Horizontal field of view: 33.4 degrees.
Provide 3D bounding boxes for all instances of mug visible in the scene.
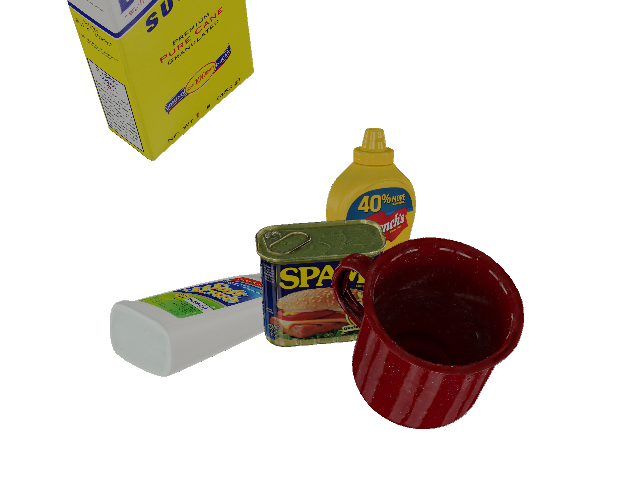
[{"bbox_3d":[0.054,0.052,0.635,0.117,0.081,0.093,33,55,16],"label":"mug"}]

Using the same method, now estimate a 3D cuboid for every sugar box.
[{"bbox_3d":[-0.086,-0.129,0.578,0.048,0.093,0.176,37,-21,17],"label":"sugar box"}]

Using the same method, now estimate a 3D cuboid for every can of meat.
[{"bbox_3d":[0.001,0.035,0.855,0.102,0.084,0.057,-4,29,-5],"label":"can of meat"}]

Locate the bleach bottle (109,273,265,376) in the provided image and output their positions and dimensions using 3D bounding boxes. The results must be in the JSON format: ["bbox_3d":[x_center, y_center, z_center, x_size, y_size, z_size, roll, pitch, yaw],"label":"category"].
[{"bbox_3d":[-0.108,0.077,1.202,0.103,0.068,0.250,20,26,36],"label":"bleach bottle"}]

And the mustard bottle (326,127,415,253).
[{"bbox_3d":[0.052,-0.018,1.084,0.096,0.192,0.058,-7,17,-27],"label":"mustard bottle"}]
